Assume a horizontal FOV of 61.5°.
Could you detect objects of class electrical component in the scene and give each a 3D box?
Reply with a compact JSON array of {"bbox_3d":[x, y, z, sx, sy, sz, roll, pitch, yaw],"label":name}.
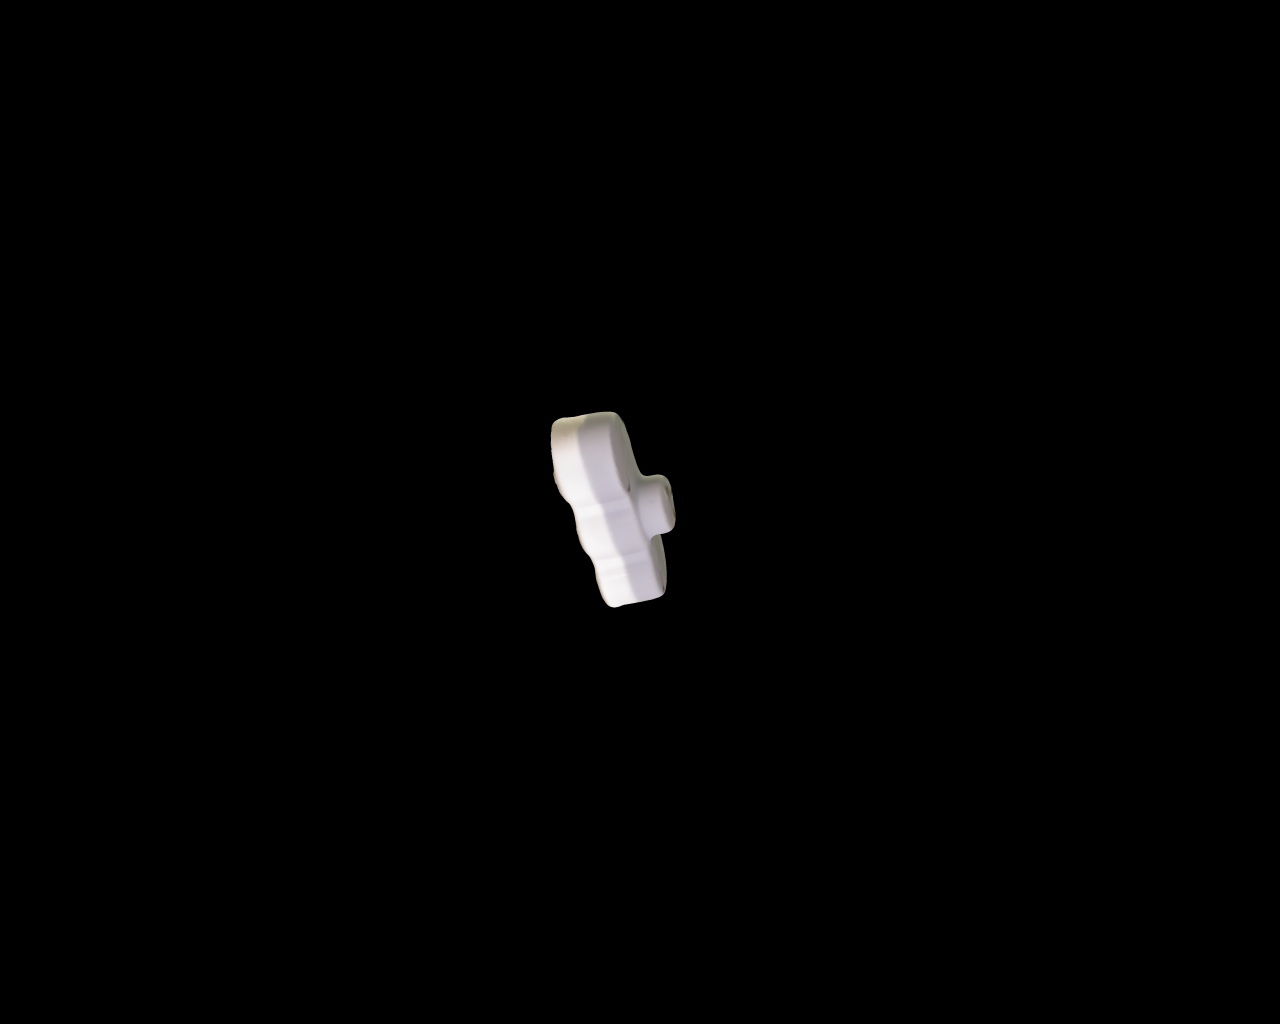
[{"bbox_3d":[0.001,-0.003,0.650,0.074,0.138,0.052,-11,39,9],"label":"electrical component"}]
